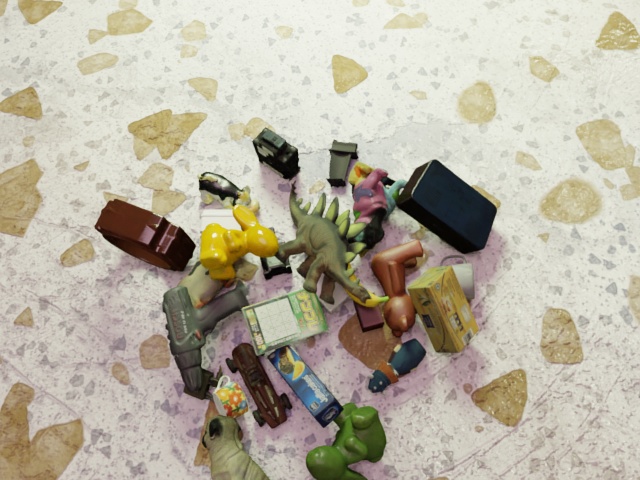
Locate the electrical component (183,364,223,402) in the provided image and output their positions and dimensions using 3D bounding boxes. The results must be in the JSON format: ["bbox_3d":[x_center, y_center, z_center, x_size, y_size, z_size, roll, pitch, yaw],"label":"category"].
[{"bbox_3d":[-0.268,0.316,1.221,0.102,0.045,0.078,13,97,12],"label":"electrical component"}]

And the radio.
[{"bbox_3d":[0.307,-0.080,1.284,0.229,0.073,0.131,34,69,-16],"label":"radio"}]

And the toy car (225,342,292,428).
[{"bbox_3d":[-0.138,0.321,1.205,0.089,0.053,0.202,-27,67,-12],"label":"toy car"}]

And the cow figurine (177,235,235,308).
[{"bbox_3d":[-0.274,0.075,1.303,0.127,0.085,0.195,35,74,10],"label":"cow figurine"}]

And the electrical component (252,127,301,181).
[{"bbox_3d":[-0.112,-0.225,1.390,0.115,0.134,0.058,34,74,14],"label":"electrical component"}]

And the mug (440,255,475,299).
[{"bbox_3d":[0.306,0.087,1.262,0.107,0.080,0.109,-5,71,11],"label":"mug"}]

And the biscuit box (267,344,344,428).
[{"bbox_3d":[-0.034,0.306,1.156,0.059,0.062,0.203,-39,44,-12],"label":"biscuit box"}]

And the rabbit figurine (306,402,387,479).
[{"bbox_3d":[0.044,0.437,1.102,0.170,0.121,0.159,-24,102,-33],"label":"rabbit figurine"}]

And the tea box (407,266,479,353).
[{"bbox_3d":[0.272,0.153,1.184,0.098,0.068,0.169,-33,102,-38],"label":"tea box"}]

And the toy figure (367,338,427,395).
[{"bbox_3d":[0.169,0.284,1.199,0.154,0.057,0.064,-38,64,-7],"label":"toy figure"}]

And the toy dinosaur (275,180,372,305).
[{"bbox_3d":[-0.003,-0.004,1.242,0.198,0.105,0.472,-49,41,3],"label":"toy dinosaur"}]

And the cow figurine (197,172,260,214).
[{"bbox_3d":[-0.233,-0.123,1.374,0.167,0.098,0.068,20,64,12],"label":"cow figurine"}]

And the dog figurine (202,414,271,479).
[{"bbox_3d":[-0.157,0.461,1.106,0.121,0.172,0.190,-23,58,40],"label":"dog figurine"}]

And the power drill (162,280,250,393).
[{"bbox_3d":[-0.238,0.196,1.203,0.207,0.086,0.232,-23,84,-13],"label":"power drill"}]

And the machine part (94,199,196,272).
[{"bbox_3d":[-0.413,-0.005,1.278,0.202,0.200,0.087,21,73,12],"label":"machine part"}]

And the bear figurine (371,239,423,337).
[{"bbox_3d":[0.194,0.115,1.236,0.132,0.120,0.196,-17,69,-8],"label":"bear figurine"}]

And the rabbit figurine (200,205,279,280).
[{"bbox_3d":[-0.178,0.008,1.234,0.173,0.121,0.162,-7,52,9],"label":"rabbit figurine"}]

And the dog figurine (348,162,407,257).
[{"bbox_3d":[0.111,-0.072,1.327,0.192,0.108,0.219,30,93,57],"label":"dog figurine"}]

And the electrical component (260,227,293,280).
[{"bbox_3d":[-0.116,0.031,1.328,0.075,0.047,0.119,-17,67,-4],"label":"electrical component"}]

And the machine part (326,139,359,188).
[{"bbox_3d":[0.056,-0.204,1.423,0.084,0.039,0.139,14,67,4],"label":"machine part"}]
